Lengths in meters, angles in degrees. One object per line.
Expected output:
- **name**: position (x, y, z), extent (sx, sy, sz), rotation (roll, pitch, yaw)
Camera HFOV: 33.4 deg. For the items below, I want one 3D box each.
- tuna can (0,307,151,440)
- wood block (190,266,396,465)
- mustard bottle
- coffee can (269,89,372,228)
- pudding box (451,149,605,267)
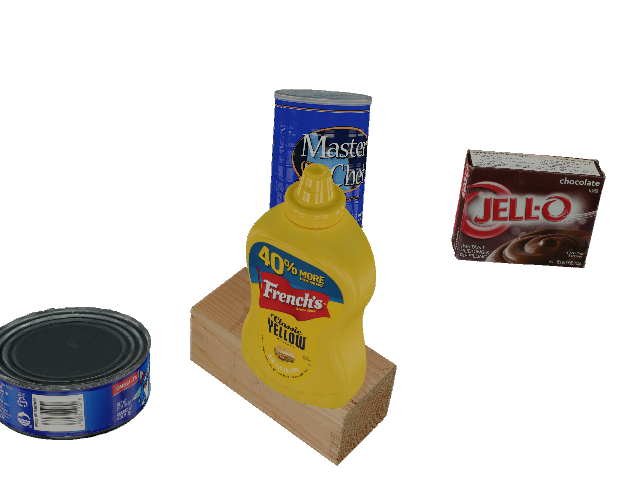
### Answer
- **tuna can**: position (-0.133, 0.069, 0.566), extent (0.086, 0.034, 0.086), rotation (2, 24, -1)
- **wood block**: position (-0.032, 0.129, 1.127), extent (0.206, 0.090, 0.090), rotation (32, 49, 25)
- **mustard bottle**: position (-0.008, 0.028, 0.753), extent (0.096, 0.192, 0.058), rotation (27, 44, 24)
- **coffee can**: position (-0.001, -0.086, 1.132), extent (0.103, 0.140, 0.103), rotation (3, 12, -1)
- **pudding box**: position (0.172, -0.026, 0.893), extent (0.113, 0.090, 0.039), rotation (3, 33, -2)
